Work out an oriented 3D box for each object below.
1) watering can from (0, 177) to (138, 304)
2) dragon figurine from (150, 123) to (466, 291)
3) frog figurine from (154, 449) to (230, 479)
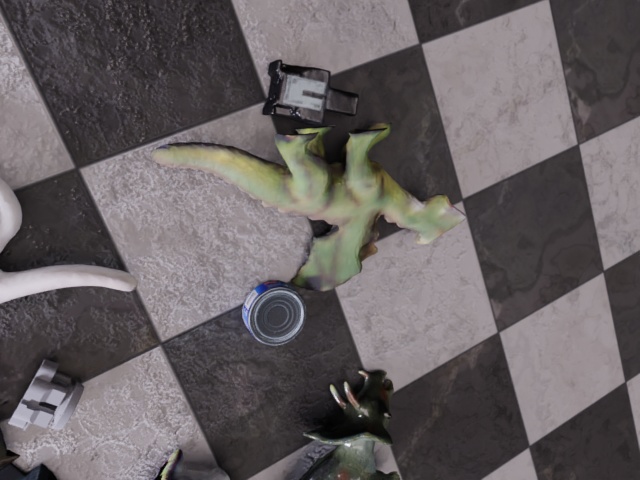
[{"bbox_3d":[-0.394,0.029,0.539,0.344,0.104,0.225,37,86,-21],"label":"watering can"},{"bbox_3d":[0.002,-0.035,0.694,0.411,0.124,0.239,-8,110,-11],"label":"dragon figurine"},{"bbox_3d":[-0.160,0.374,0.680,0.159,0.121,0.140,36,66,-11],"label":"frog figurine"}]
